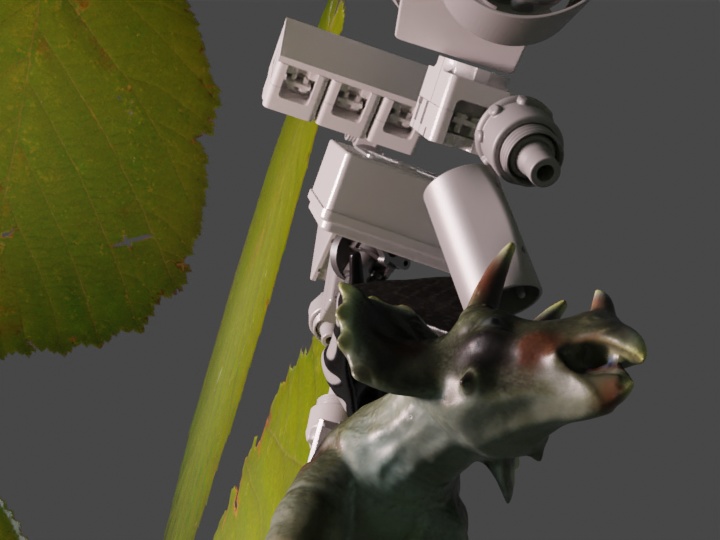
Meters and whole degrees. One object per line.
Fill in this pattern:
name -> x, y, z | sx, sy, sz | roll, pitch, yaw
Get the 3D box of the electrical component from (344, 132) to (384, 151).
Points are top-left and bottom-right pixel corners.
electrical component -> 0.000, -0.156, 1.185 | 0.043, 0.062, 0.043 | -164, 90, -80

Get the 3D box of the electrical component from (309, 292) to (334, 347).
electrical component -> -0.030, 0.053, 1.082 | 0.062, 0.043, 0.043 | -94, 22, -58

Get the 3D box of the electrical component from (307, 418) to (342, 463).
electrical component -> -0.014, 0.172, 0.744 | 0.079, 0.063, 0.121 | 166, 120, -86

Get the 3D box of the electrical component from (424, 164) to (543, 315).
electrical component -> 0.072, -0.008, 0.606 | 0.079, 0.043, 0.077 | 52, -162, -63

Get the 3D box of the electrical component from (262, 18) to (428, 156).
electrical component -> -0.011, -0.169, 1.012 | 0.089, 0.150, 0.061 | -89, 19, -55

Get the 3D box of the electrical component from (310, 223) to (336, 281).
electrical component -> -0.012, -0.041, 1.114 | 0.099, 0.048, 0.099 | 116, 165, -45

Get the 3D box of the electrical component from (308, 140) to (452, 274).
electrical component -> 0.024, -0.047, 0.762 | 0.108, 0.109, 0.056 | -122, 52, -76

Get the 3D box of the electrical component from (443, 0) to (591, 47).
electrical component -> 0.095, -0.184, 0.633 | 0.064, 0.099, 0.099 | 119, 165, -73

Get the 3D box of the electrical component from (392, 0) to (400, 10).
electrical component -> 0.062, -0.262, 0.986 | 0.063, 0.081, 0.042 | -51, 23, -23

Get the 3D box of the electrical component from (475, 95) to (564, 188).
electrical component -> 0.094, -0.067, 0.603 | 0.062, 0.048, 0.048 | -110, 36, -59

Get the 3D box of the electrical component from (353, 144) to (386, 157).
electrical component -> 0.001, -0.098, 1.155 | 0.040, 0.040, 0.078 | -88, 16, -53

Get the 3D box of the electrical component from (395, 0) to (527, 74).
electrical component -> 0.075, -0.180, 0.718 | 0.099, 0.100, 0.048 | 100, -172, -79

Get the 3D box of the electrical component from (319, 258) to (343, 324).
electrical component -> 0.000, 0.000, 0.990 | 0.075, 0.047, 0.083 | 120, 163, -53

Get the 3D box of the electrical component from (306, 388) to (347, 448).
electrical component -> -0.022, 0.126, 0.930 | 0.043, 0.043, 0.062 | 121, 164, -55

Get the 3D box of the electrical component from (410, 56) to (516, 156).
electrical component -> 0.073, -0.118, 0.770 | 0.089, 0.050, 0.055 | -113, 40, -74
